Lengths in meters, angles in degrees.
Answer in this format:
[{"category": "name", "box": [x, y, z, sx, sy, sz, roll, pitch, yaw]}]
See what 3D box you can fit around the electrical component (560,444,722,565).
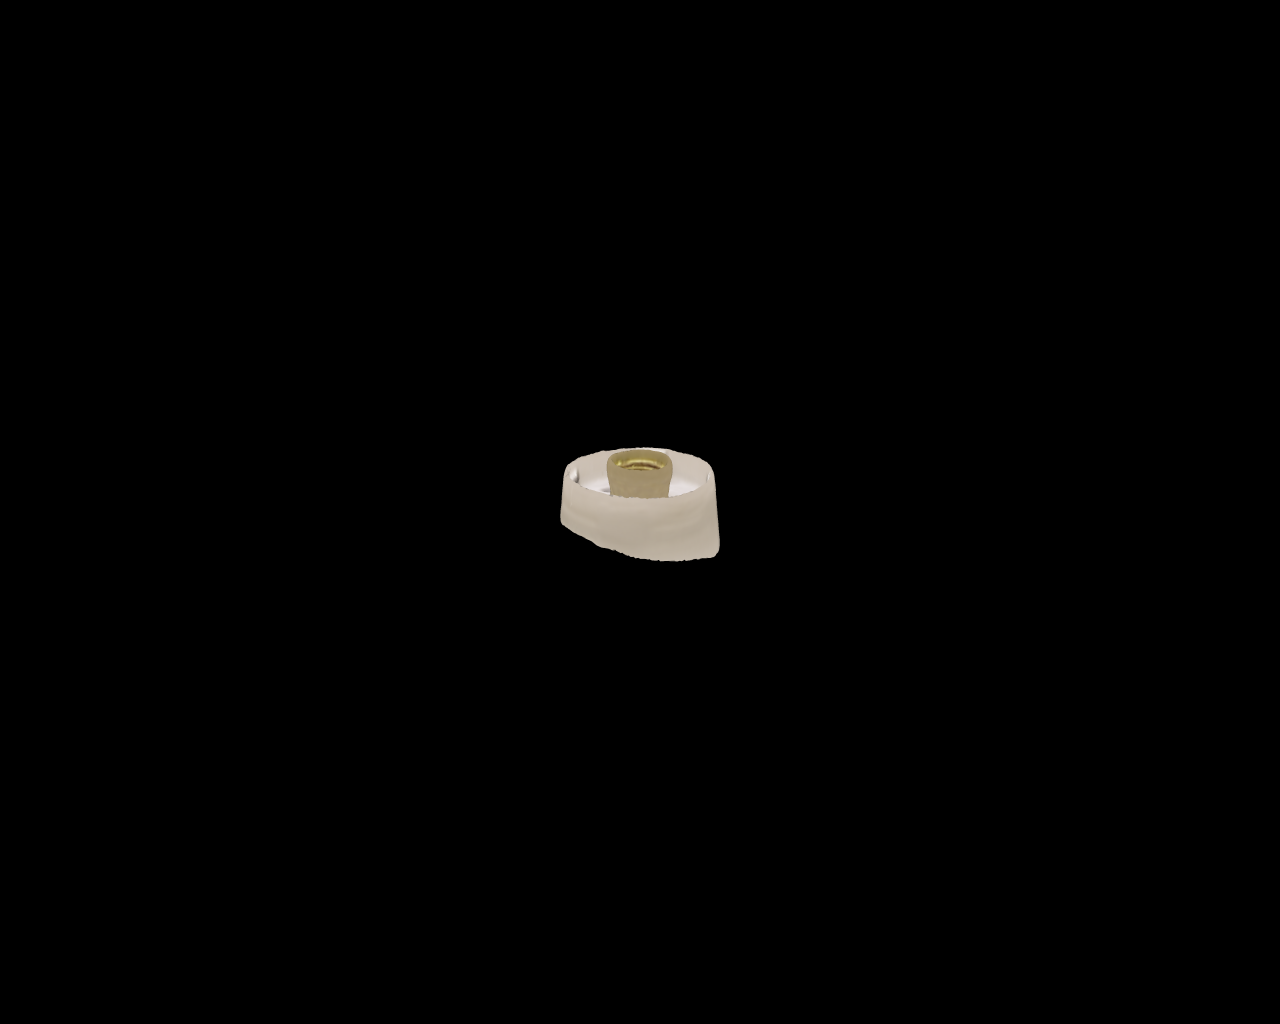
[{"category": "electrical component", "box": [0.001, -0.003, 0.650, 0.099, 0.064, 0.099, 0, 22, 0]}]
